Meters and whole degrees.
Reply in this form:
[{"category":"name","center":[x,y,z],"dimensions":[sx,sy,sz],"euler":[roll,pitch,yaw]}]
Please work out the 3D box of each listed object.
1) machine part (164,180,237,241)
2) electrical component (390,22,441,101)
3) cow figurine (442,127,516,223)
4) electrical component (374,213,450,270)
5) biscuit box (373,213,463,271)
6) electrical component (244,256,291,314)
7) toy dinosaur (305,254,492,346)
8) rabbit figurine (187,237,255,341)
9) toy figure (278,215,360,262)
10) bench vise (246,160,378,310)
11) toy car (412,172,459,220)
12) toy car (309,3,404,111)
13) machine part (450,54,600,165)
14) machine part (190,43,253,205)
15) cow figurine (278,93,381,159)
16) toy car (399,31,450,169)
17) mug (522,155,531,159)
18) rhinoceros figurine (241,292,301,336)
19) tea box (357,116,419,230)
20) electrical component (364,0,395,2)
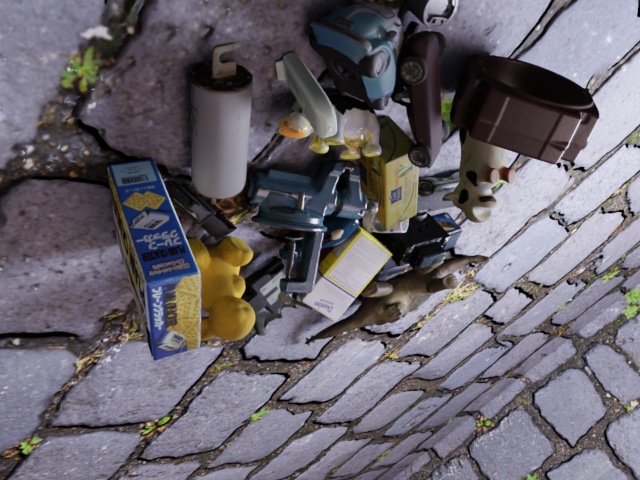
[{"category":"machine part","center":[-0.176,-0.041,0.793],"dimensions":[0.039,0.084,0.138],"euler":[-55,155,-8]},{"category":"electrical component","center":[0.129,-0.257,0.790],"dimensions":[0.078,0.045,0.102],"euler":[16,122,-49]},{"category":"cow figurine","center":[0.286,-0.127,0.976],"dimensions":[0.085,0.127,0.194],"euler":[-6,98,-27]},{"category":"electrical component","center":[0.186,-0.004,1.065],"dimensions":[0.115,0.134,0.058],"euler":[-16,142,-26]},{"category":"biscuit box","center":[0.203,0.002,1.149],"dimensions":[0.203,0.059,0.062],"euler":[-16,143,-24]},{"category":"electrical component","center":[-0.098,0.094,0.960],"dimensions":[0.119,0.048,0.074],"euler":[-43,112,-14]},{"category":"toy dinosaur","center":[0.159,0.136,1.205],"dimensions":[0.472,0.105,0.198],"euler":[-24,165,8]},{"category":"rabbit figurine","center":[-0.170,0.098,0.873],"dimensions":[0.122,0.173,0.162],"euler":[3,127,-45]},{"category":"toy figure","center":[-0.002,-0.004,0.972],"dimensions":[0.154,0.058,0.064],"euler":[-33,179,-2]},{"category":"bench vise","center":[-0.017,-0.014,0.865],"dimensions":[0.223,0.129,0.240],"euler":[6,95,-34]},{"category":"toy car","center":[0.244,-0.093,1.071],"dimensions":[0.202,0.056,0.073],"euler":[-12,134,-23]},{"category":"toy car","center":[0.064,-0.250,0.703],"dimensions":[0.103,0.109,0.161],"euler":[-53,153,-2]},{"category":"machine part","center":[0.312,-0.210,0.830],"dimensions":[0.201,0.201,0.087],"euler":[-63,171,-52]},{"category":"machine part","center":[-0.131,-0.139,0.700],"dimensions":[0.079,0.079,0.243],"euler":[-15,142,-24]},{"category":"cow figurine","center":[0.016,-0.175,0.770],"dimensions":[0.167,0.098,0.068],"euler":[8,172,-42]},{"category":"toy car","center":[0.148,-0.195,0.767],"dimensions":[0.089,0.053,0.201],"euler":[-58,148,-37]},{"category":"mug","center":[0.420,-0.209,1.026],"dimensions":[0.109,0.107,0.080],"euler":[-39,144,14]},{"category":"rhinoceros figurine","center":[-0.123,0.122,1.035],"dimensions":[0.190,0.073,0.112],"euler":[-4,125,-33]},{"category":"tea box","center":[0.114,-0.111,0.911],"dimensions":[0.068,0.098,0.169],"euler":[-27,143,-11]},{"category":"electrical component","center":[0.086,-0.345,0.670],"dimensions":[0.063,0.021,0.094],"euler":[-11,141,-27]}]
